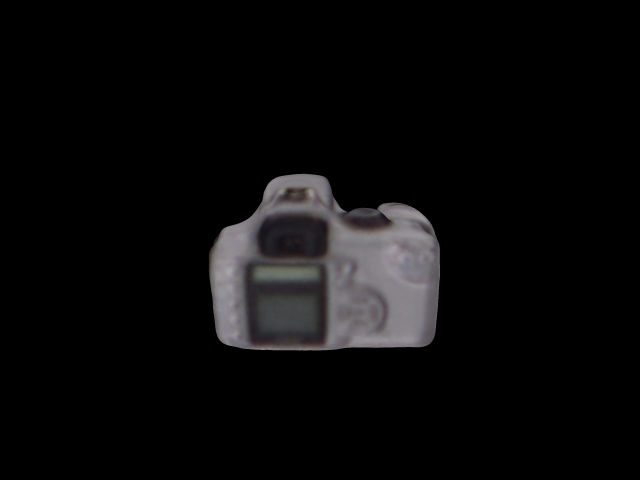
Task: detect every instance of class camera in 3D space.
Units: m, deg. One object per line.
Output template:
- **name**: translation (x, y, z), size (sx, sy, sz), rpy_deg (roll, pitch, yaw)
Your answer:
- **camera**: translation (0.004, 0.001, 0.400), size (0.143, 0.101, 0.137), rpy_deg (0, 21, 0)
